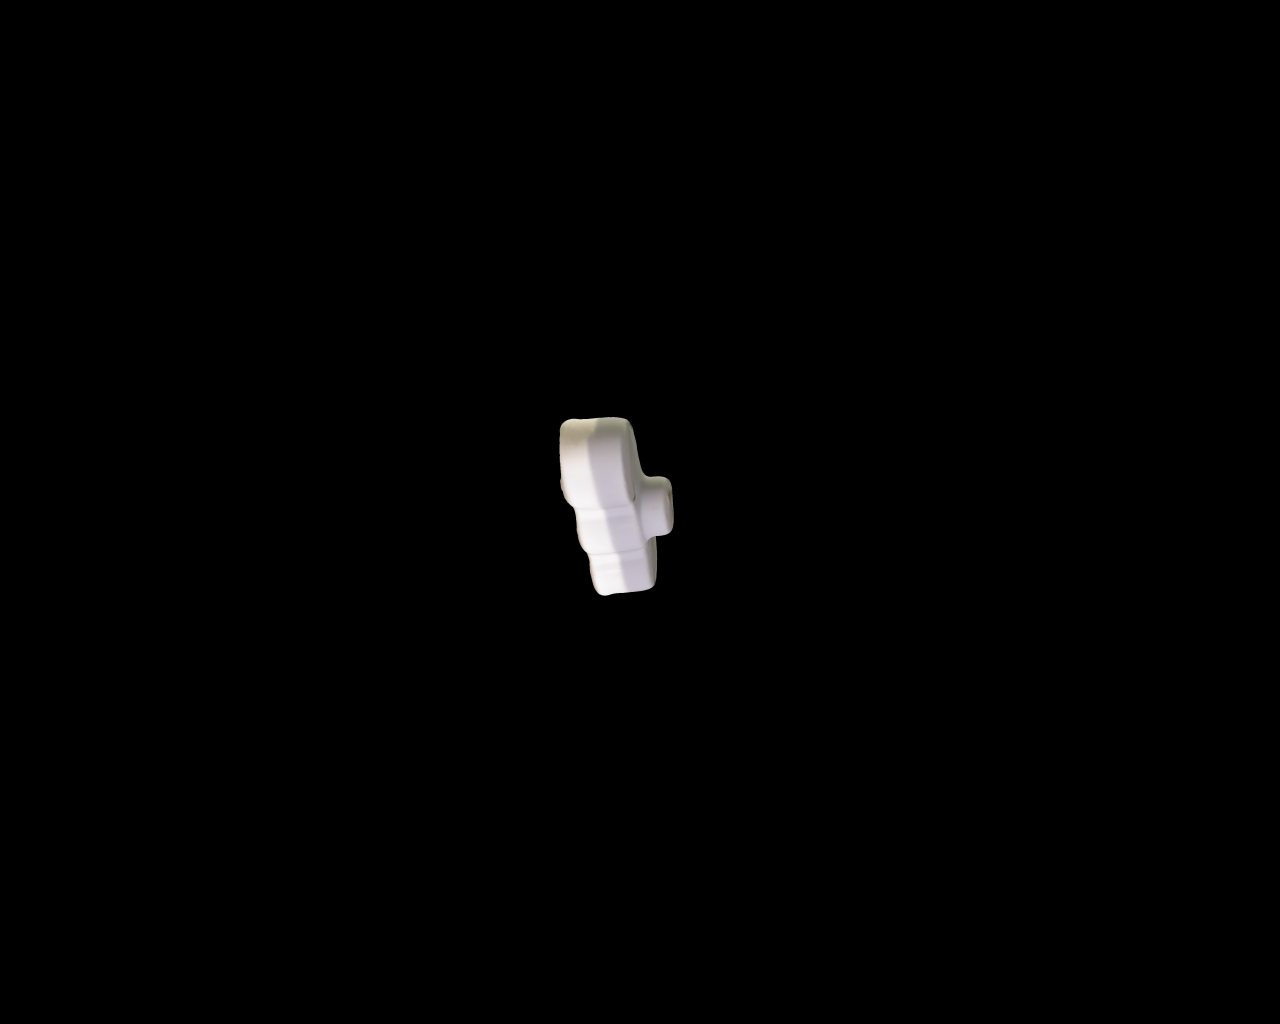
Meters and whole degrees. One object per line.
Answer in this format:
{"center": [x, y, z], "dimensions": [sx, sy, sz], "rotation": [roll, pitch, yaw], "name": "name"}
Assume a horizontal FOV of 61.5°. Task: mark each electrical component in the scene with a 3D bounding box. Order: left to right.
{"center": [0.001, -0.003, 0.650], "dimensions": [0.074, 0.052, 0.138], "rotation": [-5, -40, 6], "name": "electrical component"}
